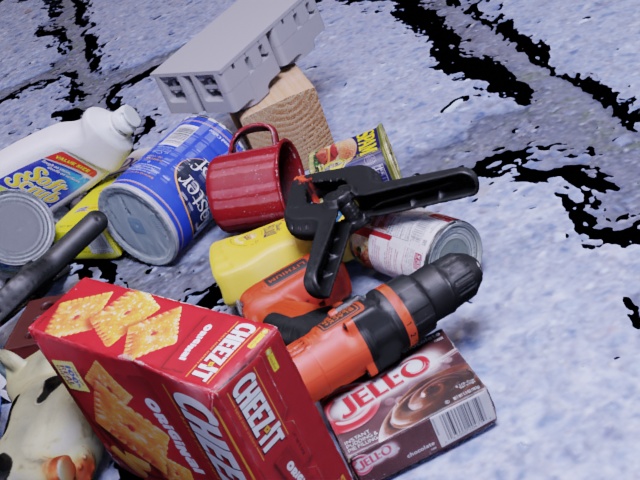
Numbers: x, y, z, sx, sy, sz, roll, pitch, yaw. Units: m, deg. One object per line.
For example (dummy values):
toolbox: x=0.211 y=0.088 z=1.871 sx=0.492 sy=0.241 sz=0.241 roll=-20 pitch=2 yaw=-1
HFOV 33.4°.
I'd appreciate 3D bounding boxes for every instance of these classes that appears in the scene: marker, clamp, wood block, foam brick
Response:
marker: x=-0.321 y=-0.055 z=1.334 sx=0.020 sy=0.020 sz=0.121 roll=-22 pitch=30 yaw=1
clamp: x=-0.285 y=0.034 z=1.090 sx=0.120 sy=0.039 sz=0.171 roll=-49 pitch=3 yaw=36
wood block: x=-0.059 y=-0.157 z=1.257 sx=0.090 sy=0.091 sz=0.206 roll=-25 pitch=31 yaw=-4
clamp: x=0.034 y=-0.030 z=0.911 sx=0.164 sy=0.036 sz=0.210 roll=-31 pitch=23 yaw=-6
foam brick: x=-0.259 y=0.095 z=1.026 sx=0.053 sy=0.051 sz=0.078 roll=-13 pitch=32 yaw=15

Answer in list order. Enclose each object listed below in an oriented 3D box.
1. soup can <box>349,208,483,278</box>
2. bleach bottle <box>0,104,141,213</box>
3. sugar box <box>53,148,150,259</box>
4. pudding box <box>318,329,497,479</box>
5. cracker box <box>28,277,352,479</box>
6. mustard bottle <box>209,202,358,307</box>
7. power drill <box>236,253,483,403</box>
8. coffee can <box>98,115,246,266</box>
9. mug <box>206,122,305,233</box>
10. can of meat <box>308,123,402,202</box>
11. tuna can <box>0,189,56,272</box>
soup can: x=0.083 y=0.004 z=0.933 sx=0.068 sy=0.068 sz=0.102 roll=-38 pitch=34 yaw=-24
bleach bottle: x=-0.313 y=-0.090 z=1.241 sx=0.251 sy=0.102 sz=0.068 roll=-29 pitch=33 yaw=26
sugar box: x=-0.222 y=-0.046 z=1.231 sx=0.093 sy=0.048 sz=0.176 roll=-2 pitch=38 yaw=34
pudding box: x=0.062 y=0.123 z=0.789 sx=0.113 sy=0.039 sz=0.090 roll=-24 pitch=29 yaw=-5
cracker box: x=-0.094 y=0.122 z=0.768 sx=0.214 sy=0.164 sz=0.072 roll=11 pitch=46 yaw=43
mustard bottle: x=-0.007 y=0.001 z=1.004 sx=0.191 sy=0.058 sz=0.096 roll=-20 pitch=16 yaw=2
power drill: x=0.021 y=0.053 z=0.866 sx=0.184 sy=0.057 sz=0.188 roll=-29 pitch=16 yaw=-14
coffee can: x=-0.154 y=-0.055 z=1.145 sx=0.103 sy=0.103 sz=0.140 roll=5 pitch=40 yaw=38
mug: x=-0.066 y=-0.063 z=1.091 sx=0.082 sy=0.117 sz=0.093 roll=-9 pitch=-11 yaw=17
can of meat: x=0.036 y=-0.069 z=1.083 sx=0.084 sy=0.057 sz=0.102 roll=-21 pitch=22 yaw=8
tuna can: x=-0.331 y=-0.010 z=1.154 sx=0.086 sy=0.086 sz=0.034 roll=-40 pitch=0 yaw=-27
